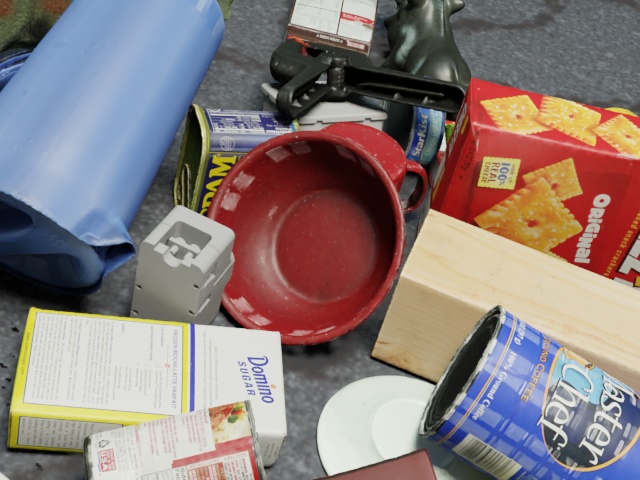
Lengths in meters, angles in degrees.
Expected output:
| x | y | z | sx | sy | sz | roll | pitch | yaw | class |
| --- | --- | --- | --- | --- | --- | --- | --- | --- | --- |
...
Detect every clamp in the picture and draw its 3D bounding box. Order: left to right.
| x | y | z | sx | sy | sz | roll | pitch | yaw | class |
| --- | --- | --- | --- | --- | --- | --- | --- | --- | --- |
| 0.023 | -0.142 | 0.927 | 0.164 | 0.036 | 0.210 | 0 | 21 | -15 | clamp |

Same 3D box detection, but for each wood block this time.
| x | y | z | sx | sy | sz | roll | pitch | yaw | class |
| --- | --- | --- | --- | --- | --- | --- | --- | --- | --- |
| 0.156 | 0.069 | 0.799 | 0.206 | 0.091 | 0.090 | 22 | 41 | 7 | wood block |

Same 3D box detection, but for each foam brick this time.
| x | y | z | sx | sy | sz | roll | pitch | yaw | class |
| --- | --- | --- | --- | --- | --- | --- | --- | --- | --- |
| 0.038 | 0.173 | 0.661 | 0.078 | 0.053 | 0.051 | -15 | 46 | -5 | foam brick |

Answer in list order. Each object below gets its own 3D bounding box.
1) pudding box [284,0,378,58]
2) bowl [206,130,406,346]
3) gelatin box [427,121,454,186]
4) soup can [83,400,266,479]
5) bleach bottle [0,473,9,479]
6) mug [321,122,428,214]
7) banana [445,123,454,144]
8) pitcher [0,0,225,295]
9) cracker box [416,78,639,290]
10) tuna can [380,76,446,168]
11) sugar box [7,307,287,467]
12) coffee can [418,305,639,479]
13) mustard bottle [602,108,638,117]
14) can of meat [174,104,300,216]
| x | y | z | sx | sy | sz | roll | pitch | yaw | class |
| --- | --- | --- | --- | --- | --- | --- | --- | --- | --- |
| 0.012 | -0.228 | 1.119 | 0.090 | 0.039 | 0.113 | 13 | 39 | -2 | pudding box |
| -0.005 | 0.001 | 0.809 | 0.162 | 0.162 | 0.055 | 37 | 7 | 22 | bowl |
| 0.136 | -0.072 | 0.994 | 0.073 | 0.030 | 0.089 | 6 | 42 | -13 | gelatin box |
| -0.085 | 0.140 | 0.644 | 0.102 | 0.068 | 0.068 | -12 | 46 | -6 | soup can |
| -0.263 | 0.154 | 0.596 | 0.251 | 0.068 | 0.102 | 18 | 41 | -1 | bleach bottle |
| 0.036 | -0.043 | 0.890 | 0.117 | 0.082 | 0.093 | 0 | 44 | -17 | mug |
| 0.186 | -0.033 | 0.940 | 0.197 | 0.070 | 0.037 | 22 | 22 | -10 | banana |
| -0.174 | -0.094 | 0.776 | 0.149 | 0.145 | 0.242 | 37 | 59 | -21 | pitcher |
| 0.200 | -0.026 | 0.861 | 0.213 | 0.164 | 0.072 | 13 | 43 | -3 | cracker box |
| 0.083 | -0.108 | 0.973 | 0.033 | 0.086 | 0.086 | 2 | 43 | -18 | tuna can |
| -0.113 | 0.099 | 0.716 | 0.176 | 0.048 | 0.093 | 9 | 42 | -13 | sugar box |
| 0.152 | 0.123 | 0.710 | 0.140 | 0.103 | 0.102 | 32 | 42 | 1 | coffee can |
| 0.314 | -0.045 | 0.998 | 0.096 | 0.058 | 0.192 | -12 | 48 | -29 | mustard bottle |
| -0.067 | -0.057 | 0.860 | 0.083 | 0.102 | 0.057 | 0 | 43 | -21 | can of meat |
